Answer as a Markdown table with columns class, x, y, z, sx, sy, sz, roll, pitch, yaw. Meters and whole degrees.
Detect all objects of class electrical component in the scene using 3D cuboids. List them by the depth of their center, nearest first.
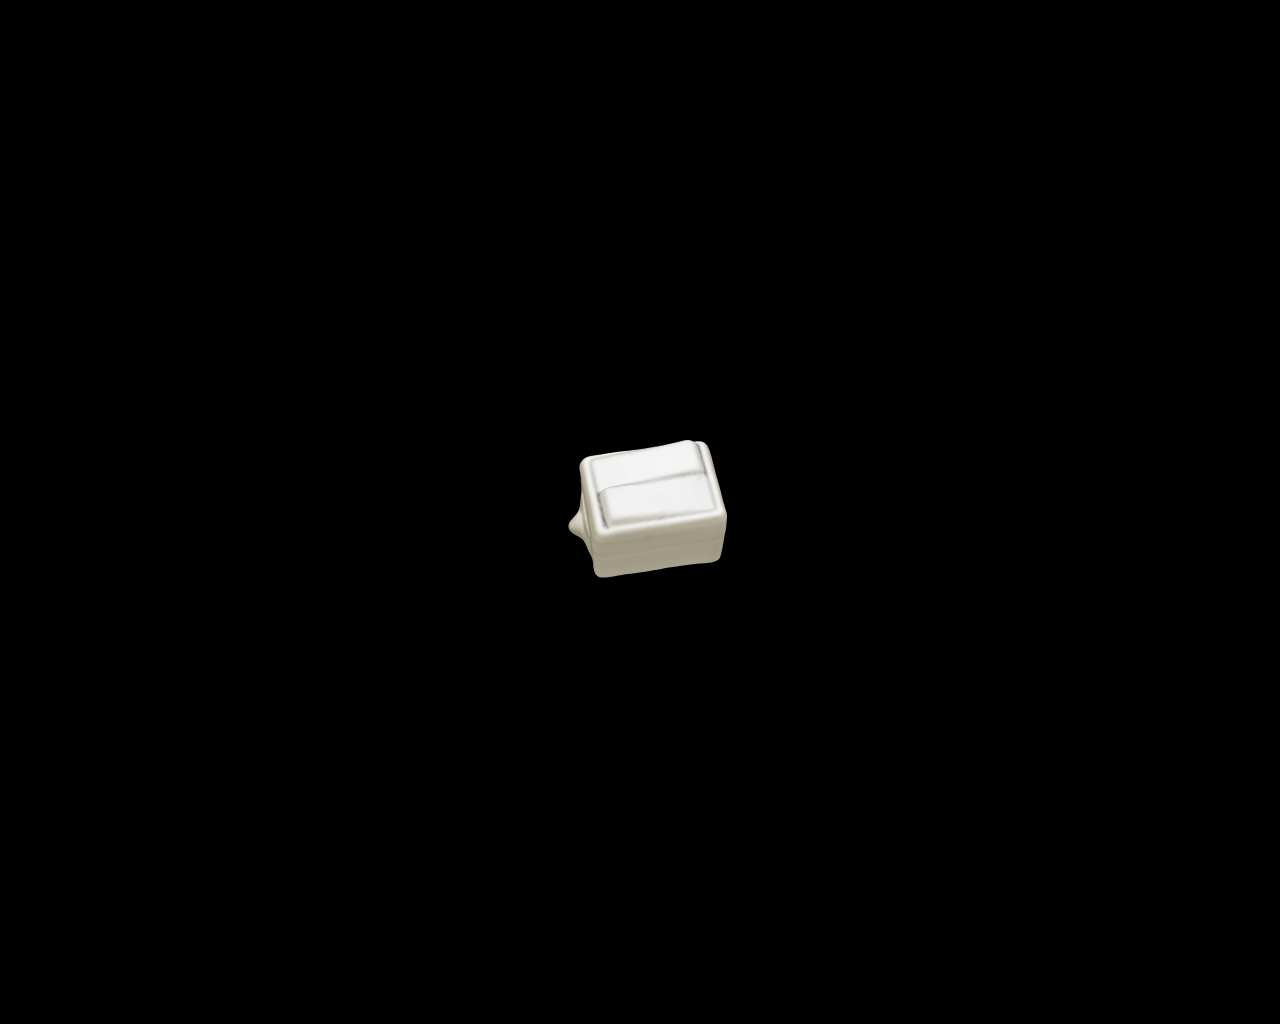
| class | x | y | z | sx | sy | sz | roll | pitch | yaw |
| --- | --- | --- | --- | --- | --- | --- | --- | --- | --- |
| electrical component | 0.001 | -0.003 | 0.650 | 0.096 | 0.062 | 0.061 | -8 | -33 | -5 |
